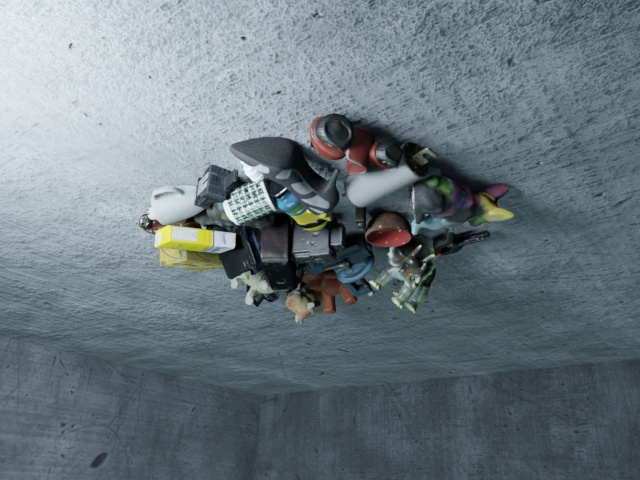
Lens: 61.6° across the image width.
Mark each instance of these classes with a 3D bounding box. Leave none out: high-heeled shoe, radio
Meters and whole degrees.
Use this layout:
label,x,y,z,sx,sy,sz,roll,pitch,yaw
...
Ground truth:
label,x,y,z,sx,sy,sz,roll,pitch,yaw
high-heeled shoe,-0.071,-0.122,1.086,0.249,0.086,0.145,15,143,-14
radio,-0.105,0.039,1.404,0.073,0.131,0.229,-2,155,4

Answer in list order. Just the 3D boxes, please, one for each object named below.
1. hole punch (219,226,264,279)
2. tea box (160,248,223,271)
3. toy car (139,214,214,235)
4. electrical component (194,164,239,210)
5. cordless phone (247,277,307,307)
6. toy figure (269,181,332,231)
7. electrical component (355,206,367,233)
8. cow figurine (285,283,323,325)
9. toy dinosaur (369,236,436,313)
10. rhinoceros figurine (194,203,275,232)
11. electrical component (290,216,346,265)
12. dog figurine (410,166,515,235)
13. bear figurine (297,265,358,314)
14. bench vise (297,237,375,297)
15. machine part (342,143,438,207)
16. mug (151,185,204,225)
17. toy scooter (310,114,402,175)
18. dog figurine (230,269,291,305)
label,x,y,z,sx,sy,sz,roll,pitch,yaw
hole punch,-0.193,0.034,1.416,0.116,0.142,0.092,-30,163,36
tea box,-0.339,0.039,1.455,0.098,0.068,0.169,-10,168,27
toy car,-0.367,-0.038,1.360,0.202,0.053,0.089,-9,156,20
electrical component,-0.222,-0.118,1.148,0.047,0.075,0.119,17,155,-30
cordless phone,-0.137,0.140,1.709,0.184,0.089,0.146,-12,153,5
toy figure,-0.046,-0.083,1.201,0.089,0.082,0.180,-21,148,31
electrical component,0.096,-0.059,1.258,0.021,0.063,0.094,-3,153,11
cow figurine,-0.044,0.200,1.693,0.085,0.127,0.194,-45,153,15
toy dinosaur,0.266,0.094,1.499,0.192,0.131,0.404,-51,157,8
rhinoceros figurine,-0.203,-0.065,1.274,0.190,0.073,0.112,1,165,-2
electrical component,-0.003,-0.004,1.325,0.134,0.115,0.058,-8,157,19
dog figurine,0.302,-0.086,1.143,0.219,0.108,0.191,-5,152,4
bear figurine,0.008,0.129,1.600,0.120,0.132,0.195,-28,149,24
bench vise,0.067,0.087,1.484,0.224,0.129,0.240,-28,126,16
machine part,0.132,-0.129,1.092,0.079,0.079,0.243,21,150,-34
mug,-0.322,-0.092,1.219,0.107,0.081,0.109,-13,146,8
toy scooter,0.053,-0.171,1.014,0.184,0.075,0.135,20,170,-18
dog figurine,-0.167,0.093,1.597,0.121,0.172,0.190,-33,172,29
